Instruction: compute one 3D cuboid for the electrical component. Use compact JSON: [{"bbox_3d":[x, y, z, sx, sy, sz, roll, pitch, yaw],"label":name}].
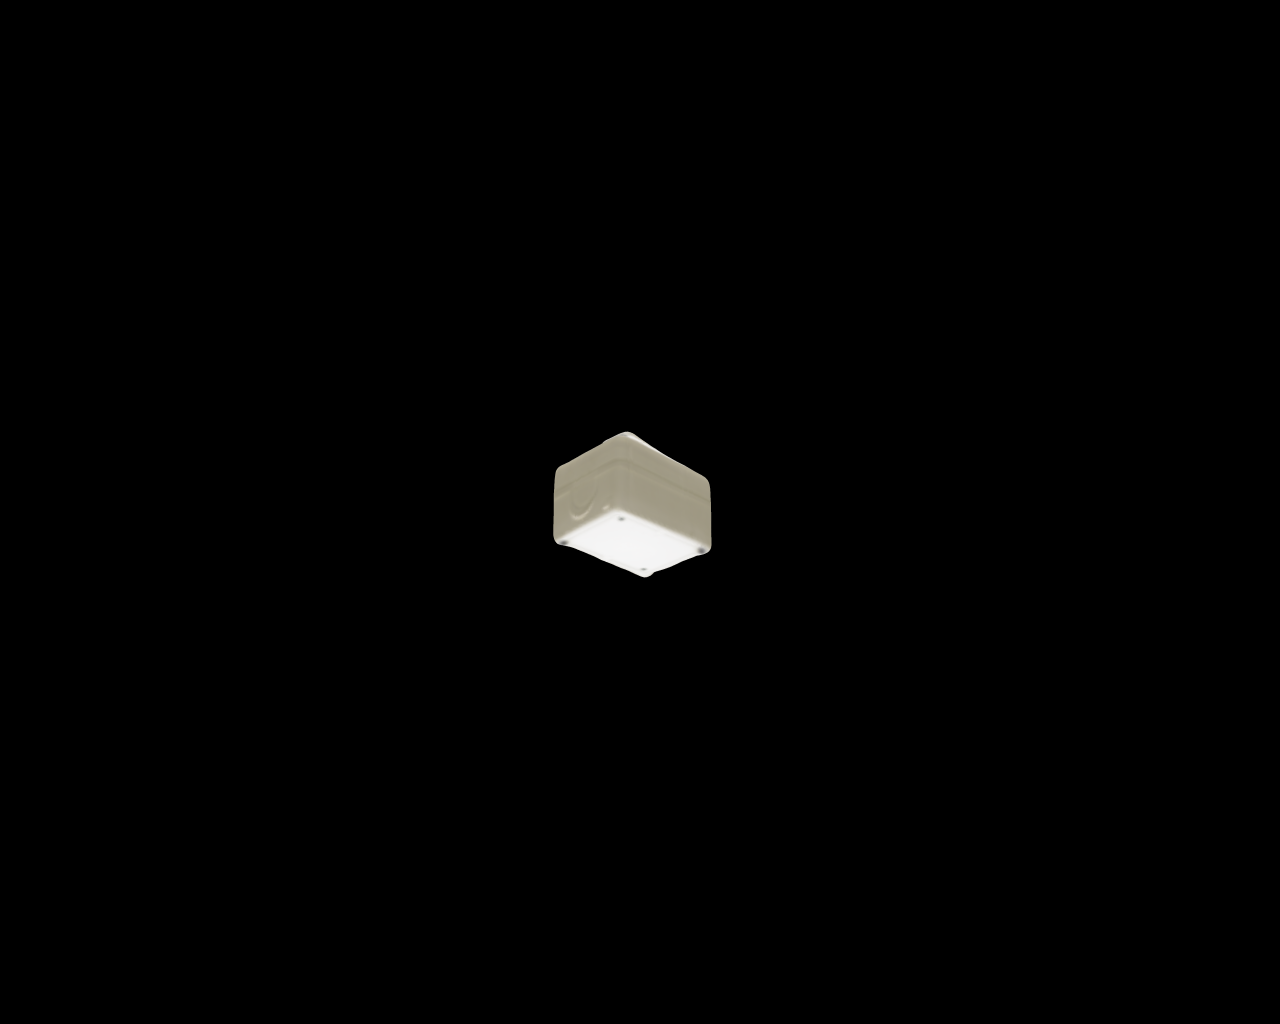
[{"bbox_3d":[0.001,-0.003,0.650,0.096,0.061,0.061,25,-37,-38],"label":"electrical component"}]
